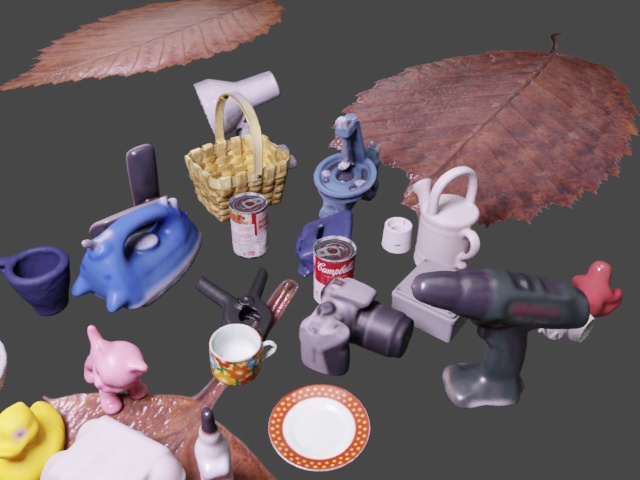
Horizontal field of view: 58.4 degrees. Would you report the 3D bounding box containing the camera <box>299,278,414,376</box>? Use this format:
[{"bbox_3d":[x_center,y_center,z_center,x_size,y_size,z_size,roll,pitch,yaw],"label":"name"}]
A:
[{"bbox_3d":[0.058,0.124,0.830,0.136,0.101,0.143,18,40,22],"label":"camera"}]

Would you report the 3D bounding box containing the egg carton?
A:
[{"bbox_3d":[-0.233,0.269,0.650,0.150,0.069,0.107,17,39,21],"label":"egg carton"}]

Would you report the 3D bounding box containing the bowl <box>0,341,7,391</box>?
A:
[{"bbox_3d":[-0.485,0.196,0.738,0.167,0.075,0.167,1,36,0],"label":"bowl"}]

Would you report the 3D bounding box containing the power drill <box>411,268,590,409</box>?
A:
[{"bbox_3d":[0.221,0.124,0.744,0.229,0.208,0.075,-3,36,-6],"label":"power drill"}]

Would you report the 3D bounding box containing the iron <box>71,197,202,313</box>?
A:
[{"bbox_3d":[-0.290,0.001,0.953,0.118,0.141,0.259,18,40,22],"label":"iron"}]

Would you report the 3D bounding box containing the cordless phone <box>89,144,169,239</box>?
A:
[{"bbox_3d":[-0.343,-0.076,1.020,0.093,0.185,0.148,31,46,34],"label":"cordless phone"}]

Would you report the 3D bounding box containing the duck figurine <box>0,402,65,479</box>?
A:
[{"bbox_3d":[-0.354,0.230,0.685,0.077,0.086,0.104,2,36,1],"label":"duck figurine"}]

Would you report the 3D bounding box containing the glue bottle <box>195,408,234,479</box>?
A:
[{"bbox_3d":[-0.111,0.238,0.609,0.037,0.173,0.078,-11,38,-16],"label":"glue bottle"}]

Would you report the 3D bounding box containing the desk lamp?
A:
[{"bbox_3d":[-0.161,-0.255,1.246,0.203,0.214,0.117,-12,38,-17],"label":"desk lamp"}]

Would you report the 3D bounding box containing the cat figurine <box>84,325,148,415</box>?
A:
[{"bbox_3d":[-0.273,0.161,0.755,0.067,0.118,0.127,-26,44,-32],"label":"cat figurine"}]

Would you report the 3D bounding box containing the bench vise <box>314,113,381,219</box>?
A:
[{"bbox_3d":[0.055,-0.160,1.117,0.121,0.220,0.207,7,37,8],"label":"bench vise"}]

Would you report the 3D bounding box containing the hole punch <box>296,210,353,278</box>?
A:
[{"bbox_3d":[0.009,0.004,1.001,0.101,0.091,0.108,3,36,3],"label":"hole punch"}]

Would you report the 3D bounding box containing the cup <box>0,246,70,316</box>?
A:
[{"bbox_3d":[-0.443,0.070,0.894,0.117,0.095,0.092,7,37,8],"label":"cup"}]

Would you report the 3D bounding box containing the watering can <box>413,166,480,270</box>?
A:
[{"bbox_3d":[0.215,-0.042,0.982,0.172,0.194,0.101,30,45,34],"label":"watering can"}]

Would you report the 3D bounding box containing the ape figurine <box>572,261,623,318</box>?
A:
[{"bbox_3d":[0.443,0.074,0.917,0.076,0.092,0.077,-25,43,-31],"label":"ape figurine"}]
